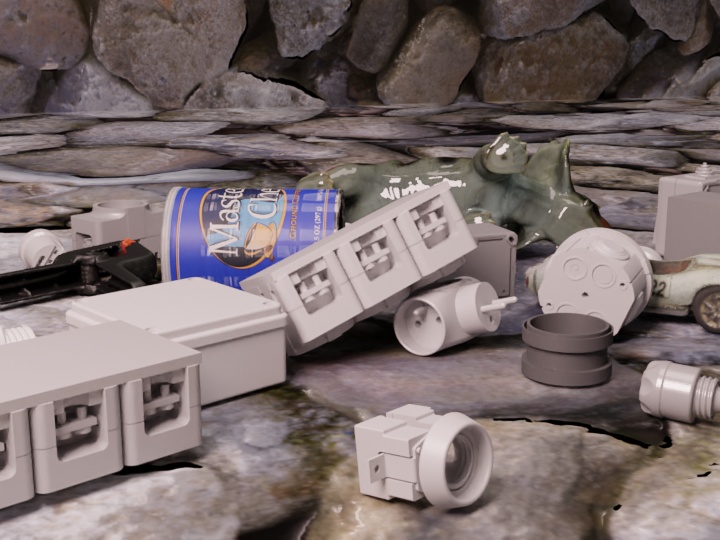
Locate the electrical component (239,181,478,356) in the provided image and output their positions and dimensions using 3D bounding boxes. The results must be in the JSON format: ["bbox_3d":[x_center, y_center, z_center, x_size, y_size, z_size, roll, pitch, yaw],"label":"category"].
[{"bbox_3d":[0.000,0.000,0.788,0.150,0.061,0.089,-29,5,-20],"label":"electrical component"}]

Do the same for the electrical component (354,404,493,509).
[{"bbox_3d":[0.034,0.095,0.549,0.055,0.048,0.066,3,11,43],"label":"electrical component"}]

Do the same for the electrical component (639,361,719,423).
[{"bbox_3d":[0.202,0.076,0.648,0.061,0.035,0.035,10,16,29],"label":"electrical component"}]

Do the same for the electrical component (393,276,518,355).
[{"bbox_3d":[0.077,0.030,0.794,0.079,0.044,0.077,-13,4,35],"label":"electrical component"}]

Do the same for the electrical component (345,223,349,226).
[{"bbox_3d":[0.010,-0.010,0.965,0.055,0.066,0.048,13,-18,18],"label":"electrical component"}]

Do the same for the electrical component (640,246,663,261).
[{"bbox_3d":[0.246,0.000,0.944,0.043,0.043,0.062,5,14,19],"label":"electrical component"}]

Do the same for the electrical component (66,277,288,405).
[{"bbox_3d":[-0.121,0.048,0.715,0.109,0.056,0.109,-12,18,-41],"label":"electrical component"}]

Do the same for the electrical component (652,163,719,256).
[{"bbox_3d":[0.336,-0.061,1.082,0.062,0.096,0.061,-9,16,-34],"label":"electrical component"}]

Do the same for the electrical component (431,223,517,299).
[{"bbox_3d":[0.079,-0.005,0.922,0.096,0.061,0.061,-5,15,-21],"label":"electrical component"}]

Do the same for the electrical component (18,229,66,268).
[{"bbox_3d":[-0.296,-0.014,1.012,0.040,0.040,0.046,-7,21,-28],"label":"electrical component"}]

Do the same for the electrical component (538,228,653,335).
[{"bbox_3d":[0.179,0.012,0.821,0.080,0.080,0.051,7,20,27],"label":"electrical component"}]

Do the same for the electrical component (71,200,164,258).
[{"bbox_3d":[-0.238,-0.038,1.076,0.050,0.055,0.089,12,18,41],"label":"electrical component"}]

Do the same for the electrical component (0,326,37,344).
[{"bbox_3d":[-0.249,0.056,0.713,0.081,0.043,0.043,-8,16,-31],"label":"electrical component"}]

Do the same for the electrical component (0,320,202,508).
[{"bbox_3d":[-0.171,0.079,0.576,0.150,0.061,0.089,-12,18,-41],"label":"electrical component"}]
